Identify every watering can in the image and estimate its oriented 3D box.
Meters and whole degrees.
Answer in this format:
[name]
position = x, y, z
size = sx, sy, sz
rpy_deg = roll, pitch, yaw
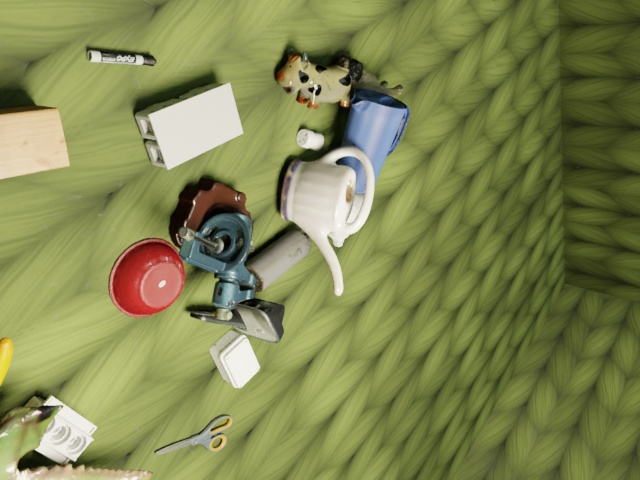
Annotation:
[watering can]
position = 0.004, -0.061, 1.206
size = 0.103, 0.225, 0.350
rpy_deg = 29, 74, -65

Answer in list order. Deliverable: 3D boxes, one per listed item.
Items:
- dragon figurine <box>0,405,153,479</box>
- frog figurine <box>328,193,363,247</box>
[dragon figurine]
position = -0.462, 0.371, 0.827
size = 0.412, 0.124, 0.239
rpy_deg = -7, 120, -41
[frog figurine]
position = 0.063, -0.061, 1.360
size = 0.137, 0.122, 0.160
rpy_deg = 2, 88, -68
